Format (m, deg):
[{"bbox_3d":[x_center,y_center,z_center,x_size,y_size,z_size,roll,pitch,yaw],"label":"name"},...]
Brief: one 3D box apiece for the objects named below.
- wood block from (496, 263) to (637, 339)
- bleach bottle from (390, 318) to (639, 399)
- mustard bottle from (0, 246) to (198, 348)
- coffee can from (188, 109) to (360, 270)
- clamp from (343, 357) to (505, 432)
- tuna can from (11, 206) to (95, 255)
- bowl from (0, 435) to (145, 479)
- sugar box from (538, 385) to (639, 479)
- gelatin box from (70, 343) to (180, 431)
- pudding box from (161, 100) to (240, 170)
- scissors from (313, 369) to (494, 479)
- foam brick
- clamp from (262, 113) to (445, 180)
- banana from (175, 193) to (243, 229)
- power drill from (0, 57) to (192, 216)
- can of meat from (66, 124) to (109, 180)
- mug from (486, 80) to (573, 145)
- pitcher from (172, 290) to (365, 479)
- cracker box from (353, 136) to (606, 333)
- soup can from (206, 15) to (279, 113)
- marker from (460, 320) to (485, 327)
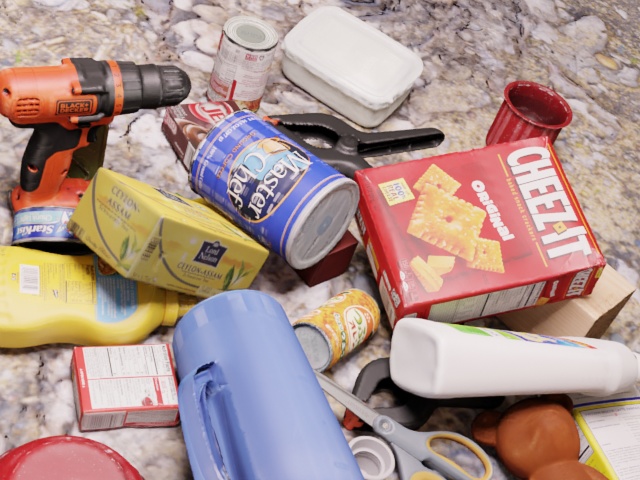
[{"bbox_3d":[0.224,0.030,1.164,0.206,0.091,0.090,43,46,22],"label":"wood block"},{"bbox_3d":[0.199,0.117,1.013,0.250,0.068,0.103,5,2,-23],"label":"bleach bottle"},{"bbox_3d":[-0.208,0.055,0.982,0.191,0.058,0.096,4,46,-19],"label":"mustard bottle"},{"bbox_3d":[-0.046,-0.051,1.061,0.140,0.103,0.102,36,44,23],"label":"coffee can"},{"bbox_3d":[0.088,0.132,1.041,0.171,0.039,0.120,-12,51,-32],"label":"clamp"},{"bbox_3d":[-0.246,-0.007,1.008,0.086,0.086,0.034,4,78,-19],"label":"tuna can"},{"bbox_3d":[-0.198,0.209,0.831,0.162,0.055,0.162,12,43,-11],"label":"bowl"},{"bbox_3d":[0.289,0.193,1.059,0.093,0.048,0.176,-2,43,-24],"label":"sugar box"},{"bbox_3d":[-0.171,0.129,0.943,0.089,0.030,0.073,0,45,-22],"label":"gelatin box"},{"bbox_3d":[-0.116,-0.109,1.204,0.089,0.039,0.113,-10,52,-33],"label":"pudding box"},{"bbox_3d":[0.058,0.189,0.961,0.201,0.016,0.096,22,64,-2],"label":"scissors"},{"bbox_3d":[-0.007,0.001,1.127,0.052,0.051,0.078,-21,57,-38],"label":"foam brick"},{"bbox_3d":[0.037,-0.102,1.199,0.210,0.036,0.164,22,44,9],"label":"clamp"},{"bbox_3d":[-0.059,-0.046,1.164,0.197,0.037,0.070,-11,54,-31],"label":"banana"},{"bbox_3d":[-0.224,-0.093,1.033,0.184,0.188,0.057,-5,47,-25],"label":"power drill"},{"bbox_3d":[-0.257,-0.116,1.108,0.057,0.102,0.084,0,45,-21],"label":"can of meat"},{"bbox_3d":[0.264,-0.152,1.375,0.093,0.082,0.117,14,43,-9],"label":"mug"},{"bbox_3d":[-0.053,0.156,0.887,0.144,0.149,0.243,-9,47,-17],"label":"pitcher"},{"bbox_3d":[0.154,-0.008,1.074,0.213,0.072,0.164,-12,61,-10],"label":"cracker box"},{"bbox_3d":[-0.093,-0.205,1.266,0.068,0.102,0.068,11,43,-11],"label":"soup can"},{"bbox_3d":[0.126,0.058,1.147,0.121,0.020,0.020,41,45,20],"label":"marker"}]
